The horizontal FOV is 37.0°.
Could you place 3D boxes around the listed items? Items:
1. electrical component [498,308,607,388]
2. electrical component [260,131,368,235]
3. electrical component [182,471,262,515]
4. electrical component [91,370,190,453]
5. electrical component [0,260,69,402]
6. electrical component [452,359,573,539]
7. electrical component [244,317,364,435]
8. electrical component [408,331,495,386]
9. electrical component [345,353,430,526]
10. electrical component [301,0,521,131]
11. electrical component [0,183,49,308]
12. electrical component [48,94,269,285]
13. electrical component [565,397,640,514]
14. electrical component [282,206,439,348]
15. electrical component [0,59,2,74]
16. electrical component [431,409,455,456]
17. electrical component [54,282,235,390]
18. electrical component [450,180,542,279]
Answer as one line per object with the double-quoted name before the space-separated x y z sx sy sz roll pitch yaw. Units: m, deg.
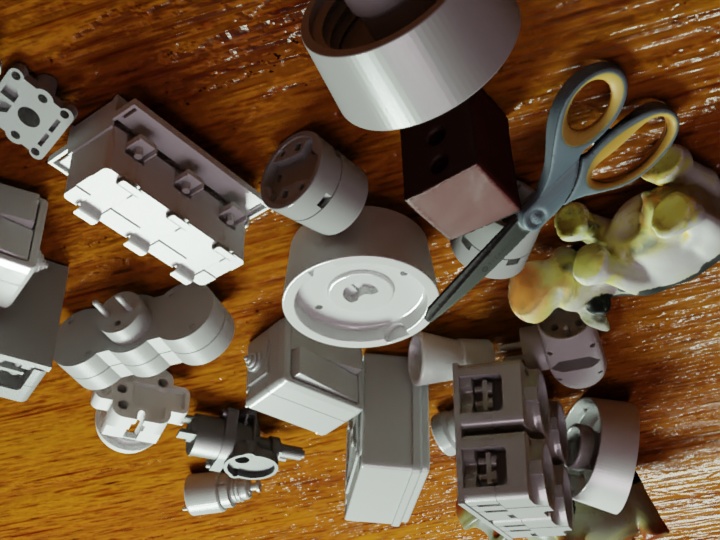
"electrical component" 0.150 0.060 0.851 0.079 0.043 0.077 -12 141 14
"electrical component" -0.028 -0.054 0.688 0.055 0.055 0.047 -30 138 31
"electrical component" -0.135 0.214 1.045 0.078 0.040 0.040 -9 142 10
"electrical component" -0.189 0.118 0.903 0.078 0.058 0.057 14 137 -20
"electrical component" -0.292 0.026 0.752 0.150 0.089 0.061 20 138 -25
"electrical component" 0.128 0.148 0.862 0.060 0.105 0.186 -8 157 17
"electrical component" -0.047 0.081 0.856 0.096 0.061 0.061 26 135 -31
"electrical component" 0.076 0.072 0.868 0.065 0.044 0.044 3 143 -14
"electrical component" 0.021 0.142 0.901 0.056 0.108 0.108 6 142 -6
"electrical component" 0.021 -0.131 0.549 0.108 0.108 0.060 -20 133 22
"electrical component" -0.250 -0.023 0.712 0.096 0.061 0.061 21 137 -27
"electrical component" -0.127 -0.046 0.686 0.079 0.063 0.121 -26 136 28
"electrical component" 0.214 0.161 0.945 0.064 0.099 0.099 15 140 -11
"electrical component" 0.000 0.000 0.753 0.108 0.060 0.108 -1 143 -1
"electrical component" -0.265 -0.093 0.624 0.078 0.057 0.113 21 137 -27
"electrical component" 0.092 0.139 0.956 0.046 0.040 0.040 -29 135 23
"electrical component" -0.172 0.041 0.806 0.138 0.052 0.073 -14 140 15
"electrical component" 0.094 -0.030 0.724 0.055 0.055 0.047 8 138 -12
